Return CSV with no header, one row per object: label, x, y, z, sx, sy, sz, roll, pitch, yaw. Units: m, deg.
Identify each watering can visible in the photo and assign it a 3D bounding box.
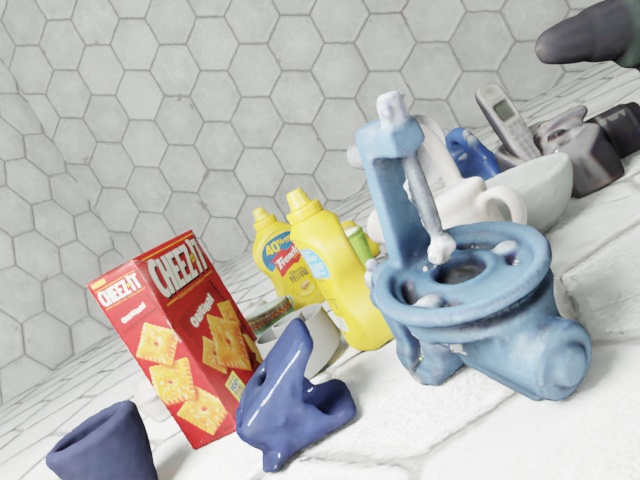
watering can,0.118,-0.021,0.572,0.172,0.194,0.101,-26,8,30

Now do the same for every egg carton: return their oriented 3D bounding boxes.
egg carton,-0.188,0.193,0.818,0.150,0.069,0.107,-28,6,10

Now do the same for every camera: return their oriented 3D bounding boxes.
camera,0.373,-0.138,0.779,0.136,0.101,0.143,-28,7,17

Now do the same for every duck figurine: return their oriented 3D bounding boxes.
duck figurine,0.069,0.001,1.116,0.077,0.086,0.105,-26,7,29

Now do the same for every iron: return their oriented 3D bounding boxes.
iron,0.304,-0.168,1.147,0.118,0.141,0.258,-29,6,4

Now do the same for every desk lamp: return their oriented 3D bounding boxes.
desk lamp,0.138,-0.095,0.978,0.118,0.213,0.202,-33,7,-27

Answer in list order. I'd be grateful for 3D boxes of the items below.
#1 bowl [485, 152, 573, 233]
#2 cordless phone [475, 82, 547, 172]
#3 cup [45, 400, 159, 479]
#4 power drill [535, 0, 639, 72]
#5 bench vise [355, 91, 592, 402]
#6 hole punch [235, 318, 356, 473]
bowl,0.238,-0.037,0.703,0.167,0.075,0.167,-29,6,4
cordless phone,0.341,-0.188,0.938,0.148,0.185,0.094,-33,7,-27
cup,-0.198,0.217,0.564,0.091,0.095,0.118,-29,6,3
power drill,0.363,-0.173,0.608,0.230,0.208,0.075,-30,7,-8
bench vise,0.066,0.013,0.418,0.122,0.220,0.207,-34,8,-36
hole punch,-0.033,0.132,0.508,0.101,0.091,0.108,-30,6,-5
